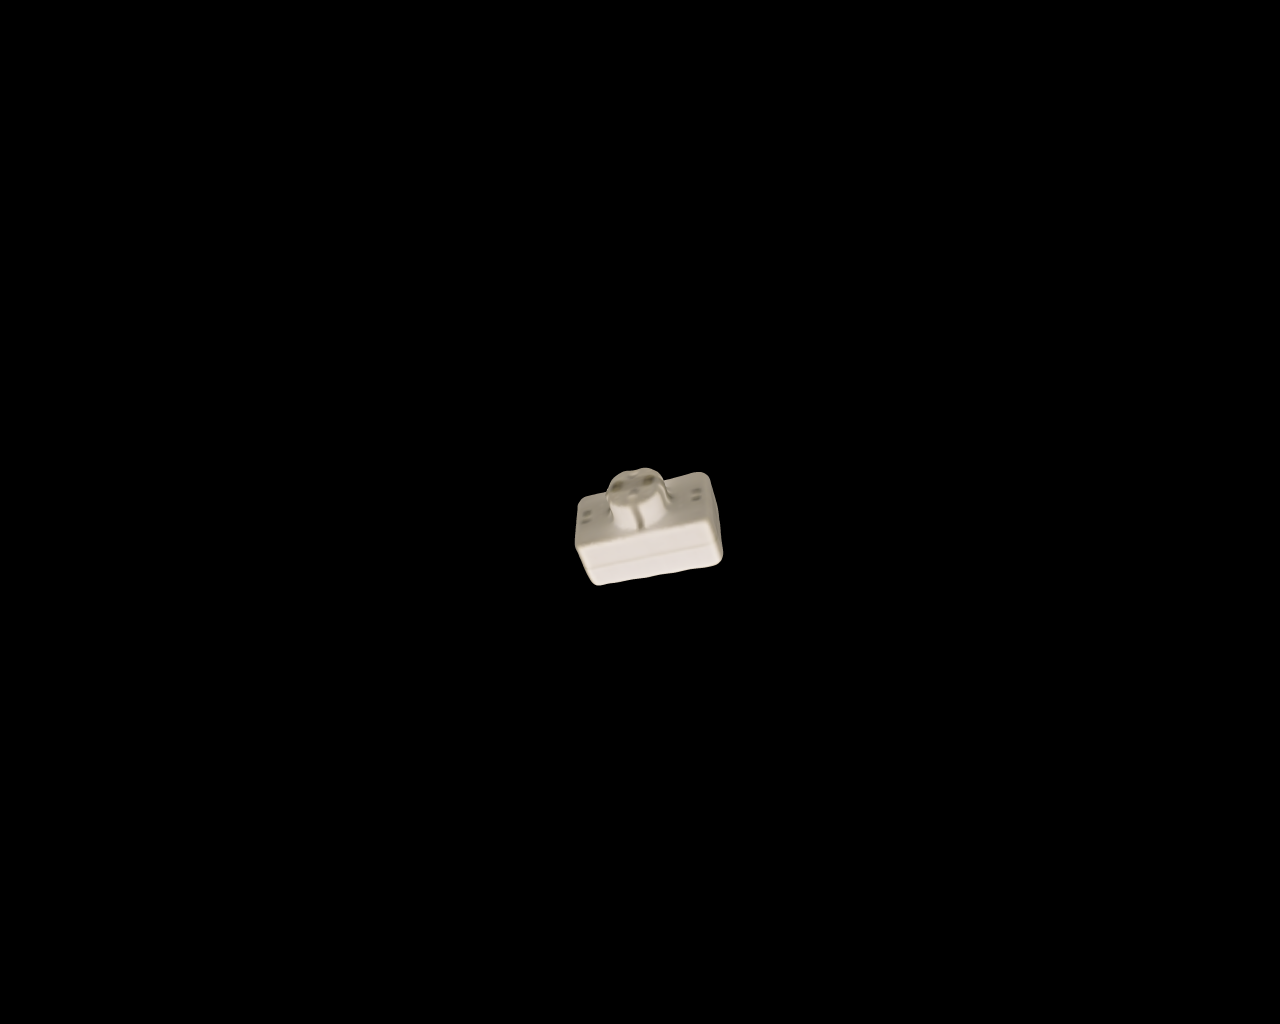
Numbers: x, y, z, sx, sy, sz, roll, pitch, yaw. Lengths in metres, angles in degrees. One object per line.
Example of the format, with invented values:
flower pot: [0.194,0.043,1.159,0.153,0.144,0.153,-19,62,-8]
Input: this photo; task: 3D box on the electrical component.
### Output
electrical component: [0.001,-0.003,0.650,0.083,0.075,0.047,-12,40,10]
